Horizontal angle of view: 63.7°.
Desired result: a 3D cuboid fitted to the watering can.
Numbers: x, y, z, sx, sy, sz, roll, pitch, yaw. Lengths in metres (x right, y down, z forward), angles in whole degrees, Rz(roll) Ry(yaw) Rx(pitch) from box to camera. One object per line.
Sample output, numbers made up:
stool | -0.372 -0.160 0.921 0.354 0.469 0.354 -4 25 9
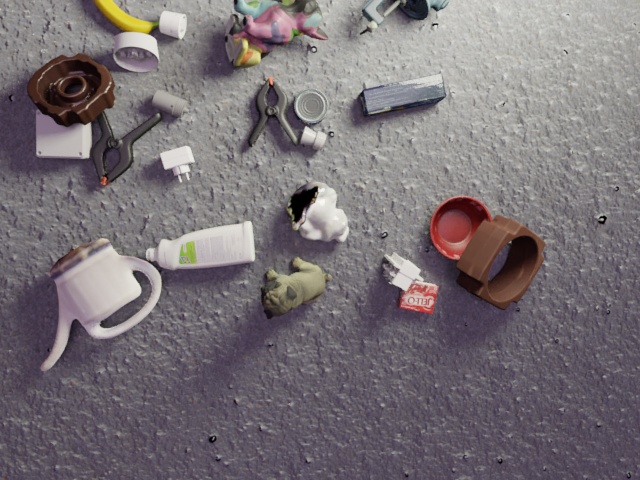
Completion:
watering can | -0.544 0.139 1.192 0.348 0.104 0.223 -32 95 -2

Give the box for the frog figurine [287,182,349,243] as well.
frog figurine | 0.004 -0.063 1.247 0.158 0.123 0.138 23 83 -42

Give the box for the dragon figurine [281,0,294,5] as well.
dragon figurine | -0.120 -0.632 1.194 0.409 0.124 0.241 -39 105 7
